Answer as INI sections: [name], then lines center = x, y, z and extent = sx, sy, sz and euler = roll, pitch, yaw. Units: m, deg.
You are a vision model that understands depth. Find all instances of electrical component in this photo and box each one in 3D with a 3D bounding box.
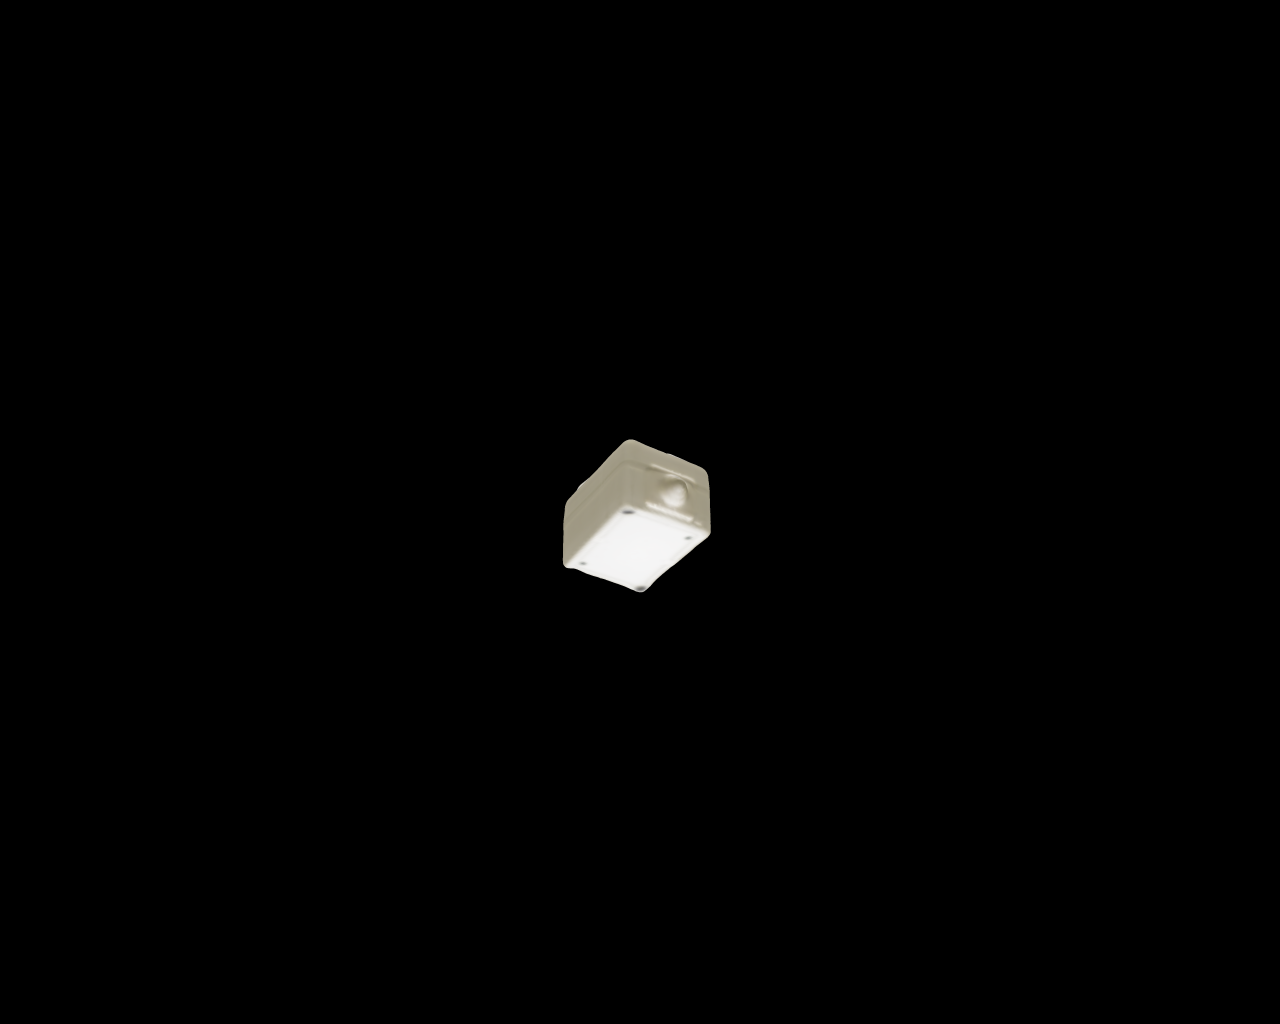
[electrical component]
center = 0.001, -0.003, 0.650
extent = 0.062, 0.061, 0.096
euler = 20, -40, -25
